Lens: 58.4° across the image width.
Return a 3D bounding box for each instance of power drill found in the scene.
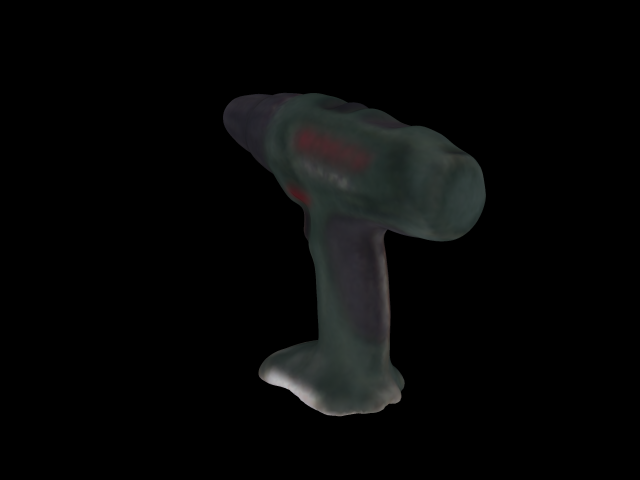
[{"bbox_3d":[0.004,0.001,0.400,0.076,0.208,0.228,-10,15,-42],"label":"power drill"}]
